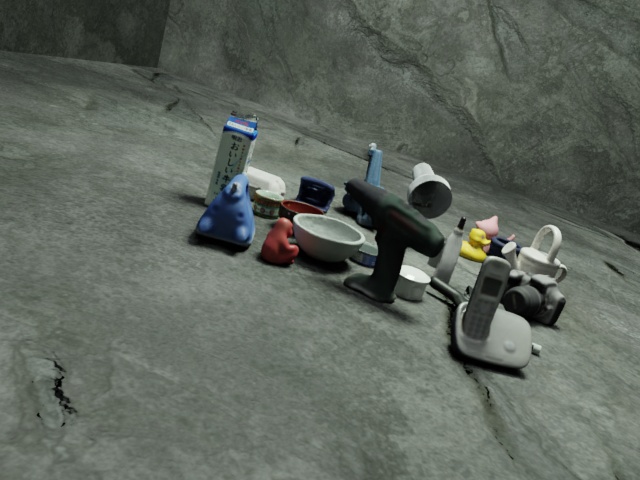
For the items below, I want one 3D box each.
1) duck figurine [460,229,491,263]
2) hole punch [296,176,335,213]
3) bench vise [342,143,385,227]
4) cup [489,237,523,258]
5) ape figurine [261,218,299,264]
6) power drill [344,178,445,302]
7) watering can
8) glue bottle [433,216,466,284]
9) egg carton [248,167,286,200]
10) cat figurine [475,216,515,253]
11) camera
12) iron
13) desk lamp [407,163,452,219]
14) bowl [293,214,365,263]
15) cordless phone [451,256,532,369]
[{"bbox_3d":[0.438,0.008,1.644,0.104,0.086,0.078,22,18,12],"label":"duck figurine"},{"bbox_3d":[-0.012,-0.139,1.650,0.108,0.091,0.101,18,18,3],"label":"hole punch"},{"bbox_3d":[0.157,-0.157,1.652,0.122,0.220,0.206,0,25,-43],"label":"bench vise"},{"bbox_3d":[0.494,0.052,1.549,0.091,0.095,0.118,20,18,8],"label":"cup"},{"bbox_3d":[-0.080,-0.001,1.172,0.076,0.092,0.077,2,23,-39],"label":"ape figurine"},{"bbox_3d":[0.125,0.007,1.152,0.229,0.208,0.076,25,19,22],"label":"power drill"},{"bbox_3d":[0.535,0.055,1.419,0.173,0.194,0.100,6,21,-31],"label":"watering can"},{"bbox_3d":[0.301,0.026,1.318,0.037,0.173,0.078,19,18,4],"label":"glue bottle"},{"bbox_3d":[-0.170,-0.149,1.566,0.150,0.069,0.107,20,18,9],"label":"egg carton"},{"bbox_3d":[0.522,-0.011,1.726,0.127,0.118,0.067,21,18,11],"label":"cat figurine"},{"bbox_3d":[0.469,0.122,1.309,0.137,0.101,0.142,1,24,-41],"label":"camera"},{"bbox_3d":[-0.183,-0.083,1.239,0.118,0.141,0.258,16,18,-6],"label":"iron"},{"bbox_3d":[0.275,-0.102,1.607,0.118,0.213,0.203,14,18,-10],"label":"desk lamp"},{"bbox_3d":[0.012,0.005,1.271,0.167,0.075,0.167,16,18,-5],"label":"bowl"},{"bbox_3d":[0.320,0.128,1.014,0.148,0.185,0.094,15,18,-9],"label":"cordless phone"}]
